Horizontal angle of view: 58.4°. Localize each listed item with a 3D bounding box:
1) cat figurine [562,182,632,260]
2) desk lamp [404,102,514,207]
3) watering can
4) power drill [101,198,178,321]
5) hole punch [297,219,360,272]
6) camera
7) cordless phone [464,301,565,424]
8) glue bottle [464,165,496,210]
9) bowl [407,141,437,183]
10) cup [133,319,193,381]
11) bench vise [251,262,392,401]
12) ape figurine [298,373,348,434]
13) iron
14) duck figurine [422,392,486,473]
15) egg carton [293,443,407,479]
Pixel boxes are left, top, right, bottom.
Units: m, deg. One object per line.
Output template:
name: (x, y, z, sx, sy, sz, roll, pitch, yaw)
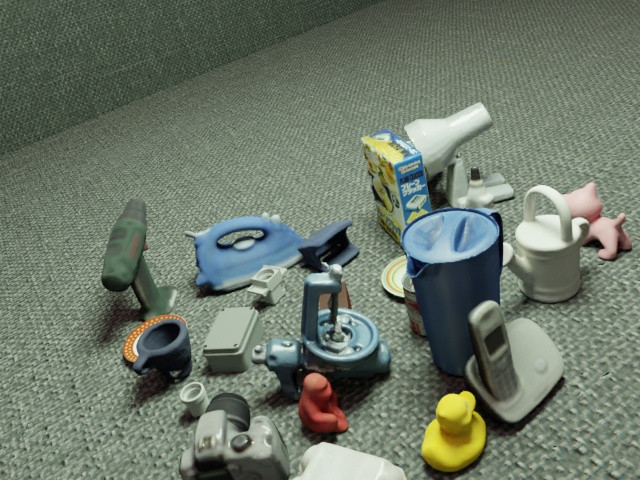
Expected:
cat figurine: (0.490, -0.043, 1.028, 0.067, 0.118, 0.127, -29, 35, -19)
desk lamp: (0.295, -0.178, 1.227, 0.203, 0.214, 0.118, -14, 33, 3)
watering can: (0.369, 0.004, 0.939, 0.100, 0.194, 0.173, 19, 47, 42)
power drill: (-0.370, 0.052, 1.178, 0.075, 0.209, 0.229, -12, 33, 8)
hole punch: (0.011, 0.004, 1.192, 0.109, 0.091, 0.100, -36, 37, -28)
camera: (-0.124, 0.281, 0.826, 0.143, 0.101, 0.136, -13, 33, 5)
cordless phone: (0.261, 0.144, 0.784, 0.148, 0.185, 0.093, -35, 37, -27)
glue bottle: (0.303, -0.064, 1.090, 0.037, 0.173, 0.077, -37, 38, -29)
bowl: (0.221, -0.173, 1.381, 0.167, 0.075, 0.167, -11, 33, 8)
cup: (-0.269, 0.209, 1.002, 0.091, 0.095, 0.118, 6, 39, 30)
bench vise: (-0.006, 0.145, 0.866, 0.207, 0.220, 0.121, -23, 33, -10)
ape figurine: (0.000, 0.236, 0.846, 0.076, 0.092, 0.078, -2, 35, 22)
iron: (-0.153, 0.006, 1.215, 0.258, 0.142, 0.118, -18, 33, -3)
duck figurine: (0.174, 0.247, 0.759, 0.105, 0.086, 0.077, -37, 38, -29)
egg carton: (0.031, 0.322, 0.725, 0.149, 0.069, 0.107, 4, 38, 28)
